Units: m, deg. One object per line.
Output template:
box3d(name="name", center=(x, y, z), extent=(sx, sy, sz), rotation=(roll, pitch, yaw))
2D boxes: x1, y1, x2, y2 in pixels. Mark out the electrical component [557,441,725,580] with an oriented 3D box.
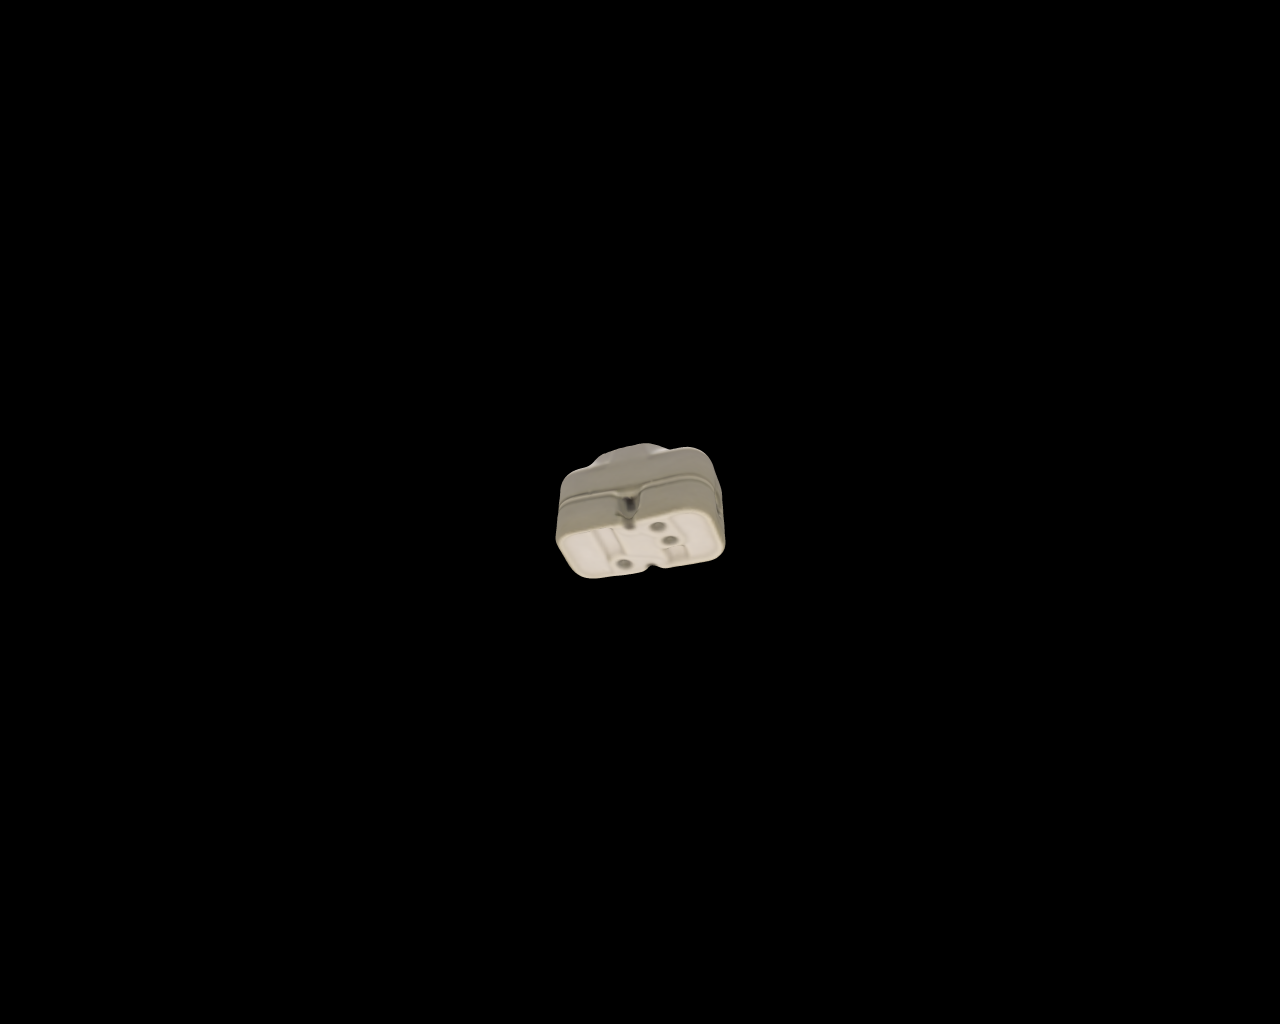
box3d(name="electrical component", center=(0.001, -0.003, 0.650), extent=(0.095, 0.059, 0.053), rotation=(-11, -39, 13))
